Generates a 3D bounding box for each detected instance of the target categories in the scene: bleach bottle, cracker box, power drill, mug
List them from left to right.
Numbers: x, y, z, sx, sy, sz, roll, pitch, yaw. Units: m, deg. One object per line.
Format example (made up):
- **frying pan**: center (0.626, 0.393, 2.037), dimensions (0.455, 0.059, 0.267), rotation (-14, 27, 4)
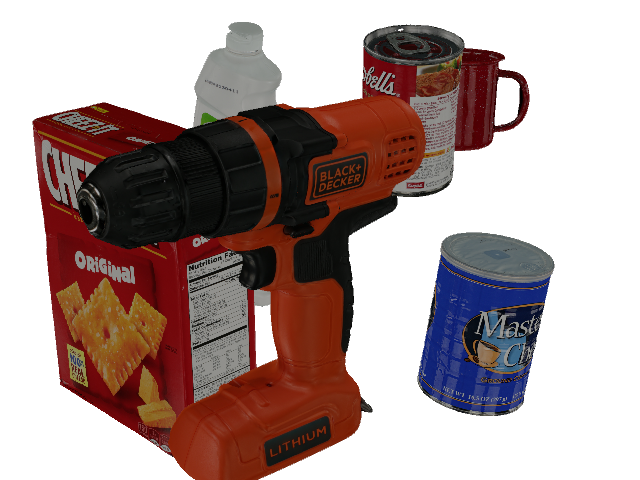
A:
- **cracker box**: center (-0.123, 0.027, 0.743), dimensions (0.071, 0.214, 0.164), rotation (-22, 31, -40)
- **bleach bottle**: center (-0.067, -0.069, 0.952), dimensions (0.103, 0.251, 0.068), rotation (19, 33, 19)
- **power drill**: center (-0.032, 0.027, 0.516), dimensions (0.184, 0.188, 0.057), rotation (-16, 35, -36)
- **mug**: center (0.130, -0.128, 0.968), dimensions (0.117, 0.081, 0.093), rotation (4, 18, 11)

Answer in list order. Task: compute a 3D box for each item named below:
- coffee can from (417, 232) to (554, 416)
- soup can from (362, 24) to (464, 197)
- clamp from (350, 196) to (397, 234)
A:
- **coffee can**: center (0.151, 0.076, 0.987), dimensions (0.103, 0.140, 0.103), rotation (7, 21, -3)
- **soup can**: center (0.062, -0.090, 0.741), dimensions (0.068, 0.102, 0.068), rotation (0, 31, 0)
- **clamp**: center (0.013, -0.012, 1.197), dimensions (0.120, 0.039, 0.171), rotation (-3, 37, 27)
